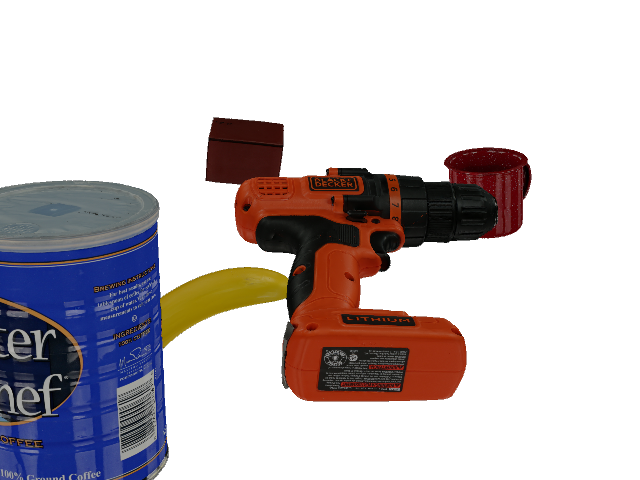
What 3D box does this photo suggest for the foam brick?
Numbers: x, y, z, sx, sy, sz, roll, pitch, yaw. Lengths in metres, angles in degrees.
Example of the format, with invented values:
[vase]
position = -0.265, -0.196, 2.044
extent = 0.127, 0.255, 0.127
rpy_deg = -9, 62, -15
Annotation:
[foam brick]
position = -0.079, -0.093, 1.119
extent = 0.078, 0.051, 0.053
rpy_deg = 5, 31, -2

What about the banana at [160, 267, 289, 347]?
[banana]
position = -0.107, 0.066, 0.962
extent = 0.198, 0.069, 0.037
rpy_deg = -20, 26, 13

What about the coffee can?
[coffee can]
position = -0.131, 0.049, 0.545
extent = 0.103, 0.140, 0.103
rpy_deg = 0, 18, 0

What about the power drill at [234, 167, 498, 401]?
[power drill]
position = 0.039, 0.021, 0.686
extent = 0.184, 0.057, 0.187
rpy_deg = -1, 35, -6

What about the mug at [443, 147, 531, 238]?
[mug]
position = 0.198, -0.057, 1.221
extent = 0.117, 0.081, 0.093
rpy_deg = -22, 27, -35
